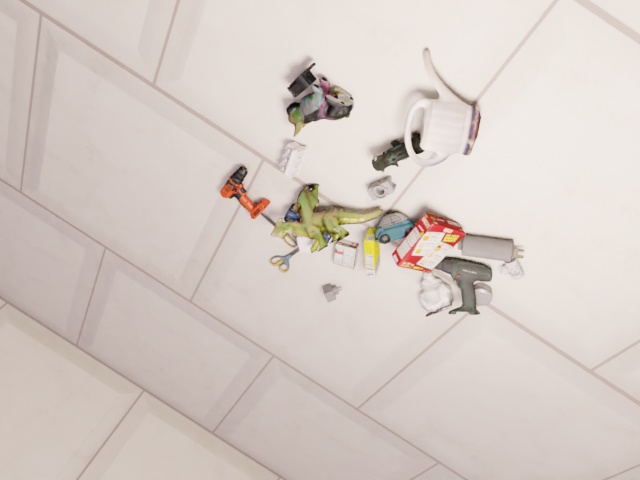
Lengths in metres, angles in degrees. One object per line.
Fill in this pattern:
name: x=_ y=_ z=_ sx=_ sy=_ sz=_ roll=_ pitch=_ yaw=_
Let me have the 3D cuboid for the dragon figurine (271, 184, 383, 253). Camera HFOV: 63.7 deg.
dragon figurine: x=0.006 y=-0.097 z=1.920 sx=0.409 sy=0.122 sz=0.243 roll=-30 pitch=86 yaw=8

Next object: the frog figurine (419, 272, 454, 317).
frog figurine: x=0.438 y=0.200 z=1.989 sx=0.135 sy=0.123 sz=0.161 roll=-35 pitch=69 yaw=45

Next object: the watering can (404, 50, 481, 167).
watering can: x=0.381 y=-0.389 z=1.573 sx=0.224 sy=0.105 sz=0.343 roll=9 pitch=106 yaw=3
